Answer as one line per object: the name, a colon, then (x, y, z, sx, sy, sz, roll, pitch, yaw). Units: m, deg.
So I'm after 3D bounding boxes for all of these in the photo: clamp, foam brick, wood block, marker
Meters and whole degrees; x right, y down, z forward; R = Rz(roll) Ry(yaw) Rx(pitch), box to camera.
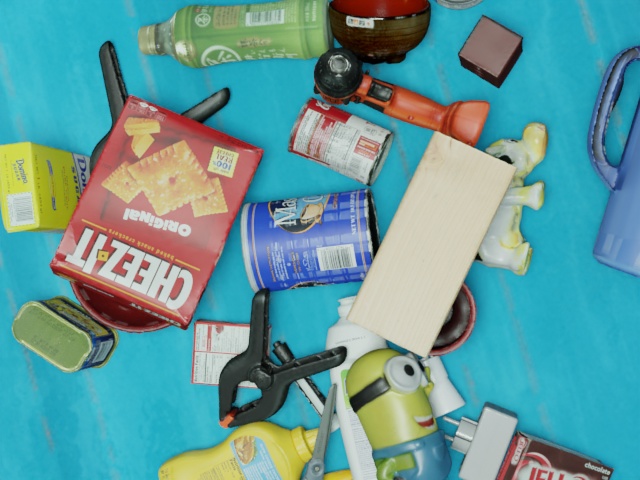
clamp: (-0.203, -0.113, 1.247, 0.164, 0.036, 0.210, 15, 94, 8)
clamp: (-0.051, 0.148, 1.181, 0.120, 0.039, 0.172, 32, 114, 8)
foam brick: (0.186, -0.205, 1.164, 0.053, 0.078, 0.051, 32, 95, 10)
wood block: (0.112, 0.005, 1.081, 0.091, 0.090, 0.206, 25, 93, 6)
marker: (-0.016, 0.166, 1.221, 0.020, 0.020, 0.121, -37, 84, 7)

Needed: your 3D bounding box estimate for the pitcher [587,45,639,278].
pitcher: (0.364, -0.079, 1.110, 0.149, 0.144, 0.243, 24, 97, 42)

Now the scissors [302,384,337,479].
scissors: (-0.023, 0.259, 1.172, 0.096, 0.016, 0.202, -5, 101, -13)

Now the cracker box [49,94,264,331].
cracker box: (-0.177, -0.031, 1.172, 0.164, 0.072, 0.213, 23, 78, -3)

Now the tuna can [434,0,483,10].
tuna can: (0.156, -0.302, 1.192, 0.086, 0.033, 0.086, 0, 89, 9)

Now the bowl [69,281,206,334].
bowl: (-0.206, 0.029, 1.223, 0.162, 0.055, 0.162, 1, 80, -8)

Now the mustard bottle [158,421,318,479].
mustard bottle: (-0.080, 0.260, 1.210, 0.192, 0.058, 0.096, -26, 90, 8)

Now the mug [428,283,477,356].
mug: (0.123, 0.065, 1.168, 0.093, 0.081, 0.117, -9, 88, 9)

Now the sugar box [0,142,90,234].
sugar box: (-0.300, -0.055, 1.192, 0.048, 0.176, 0.093, -6, 89, 11)

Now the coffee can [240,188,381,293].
coffee can: (-0.008, 0.001, 1.180, 0.140, 0.102, 0.103, -7, 88, 9)

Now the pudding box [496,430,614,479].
pudding box: (0.247, 0.265, 1.146, 0.113, 0.039, 0.090, 21, 93, -18)

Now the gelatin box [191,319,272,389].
gelatin box: (-0.102, 0.131, 1.231, 0.089, 0.030, 0.073, 3, 91, 9)

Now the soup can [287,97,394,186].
soup can: (0.023, -0.110, 1.194, 0.102, 0.068, 0.068, 24, 93, 8)

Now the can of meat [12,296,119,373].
can of meat: (-0.295, 0.109, 1.235, 0.102, 0.084, 0.057, 31, 94, 8)

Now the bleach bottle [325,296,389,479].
bleach bottle: (0.069, 0.184, 1.186, 0.102, 0.068, 0.251, -14, 85, 7)

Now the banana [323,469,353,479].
banana: (-0.030, 0.337, 1.215, 0.069, 0.037, 0.198, 26, 95, -11)

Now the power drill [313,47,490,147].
power drill: (0.083, -0.153, 1.137, 0.187, 0.184, 0.057, 22, 93, -1)
